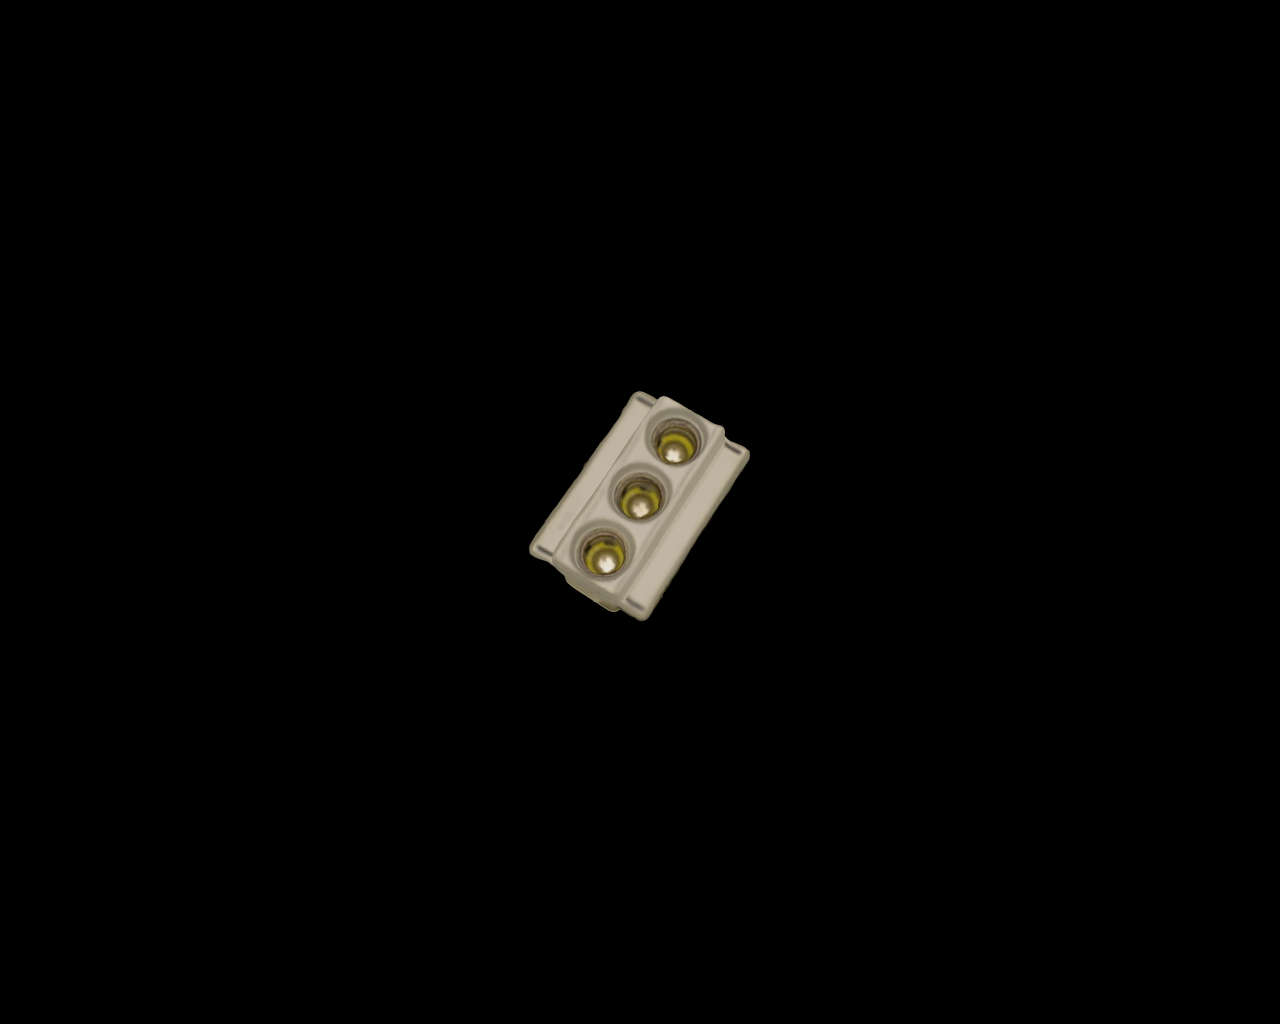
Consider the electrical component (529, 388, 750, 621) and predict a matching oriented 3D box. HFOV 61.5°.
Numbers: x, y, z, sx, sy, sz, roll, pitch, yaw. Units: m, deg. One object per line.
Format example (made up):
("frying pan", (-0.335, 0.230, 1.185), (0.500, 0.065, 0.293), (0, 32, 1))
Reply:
("electrical component", (0.001, -0.003, 0.650), (0.079, 0.121, 0.063), (30, -15, 9))
